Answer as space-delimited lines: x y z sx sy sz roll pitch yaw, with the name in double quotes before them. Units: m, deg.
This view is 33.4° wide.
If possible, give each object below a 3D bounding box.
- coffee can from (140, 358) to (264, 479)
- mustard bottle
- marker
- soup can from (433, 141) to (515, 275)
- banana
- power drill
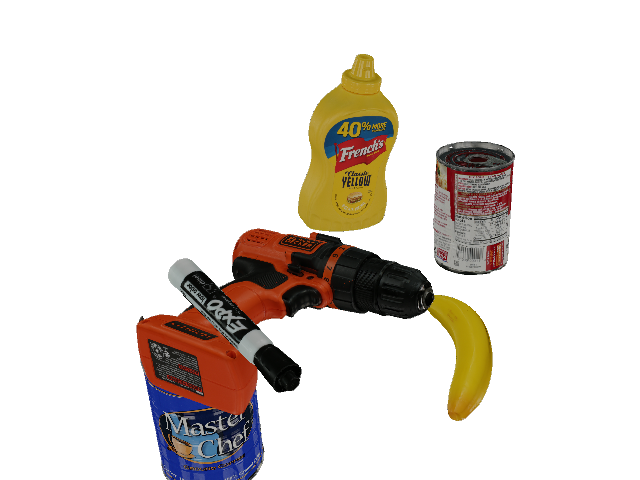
"coffee can" -0.110 0.156 1.014 0.103 0.140 0.103 -3 34 2
"mustard bottle" 0.034 -0.104 1.130 0.096 0.192 0.058 -5 32 -21
"marker" -0.050 0.048 0.614 0.020 0.020 0.121 0 29 -42
"soup can" 0.135 -0.028 0.943 0.068 0.102 0.068 -1 25 0
"banana" 0.145 0.113 1.113 0.069 0.037 0.198 -24 33 5
"power drill" -0.031 0.057 0.811 0.185 0.057 0.187 11 31 35
